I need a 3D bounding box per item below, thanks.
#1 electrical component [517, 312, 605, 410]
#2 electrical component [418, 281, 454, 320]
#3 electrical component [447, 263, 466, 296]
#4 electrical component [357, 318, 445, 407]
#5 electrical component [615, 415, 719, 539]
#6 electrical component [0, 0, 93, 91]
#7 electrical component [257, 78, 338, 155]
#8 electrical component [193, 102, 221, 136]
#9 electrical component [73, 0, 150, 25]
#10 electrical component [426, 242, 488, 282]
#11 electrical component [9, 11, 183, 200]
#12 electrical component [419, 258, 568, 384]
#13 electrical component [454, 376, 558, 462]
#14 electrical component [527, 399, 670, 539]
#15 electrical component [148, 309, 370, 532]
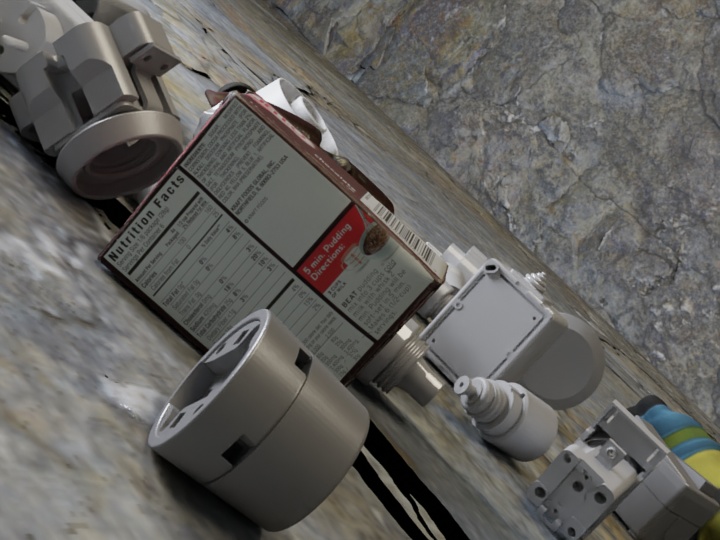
[{"bbox_3d":[0.160,0.073,0.896,0.080,0.080,0.051,41,4,-2],"label":"electrical component"},{"bbox_3d":[0.062,0.027,0.848,0.061,0.035,0.035,46,10,13],"label":"electrical component"},{"bbox_3d":[0.070,0.020,0.899,0.040,0.040,0.046,39,16,-13],"label":"electrical component"},{"bbox_3d":[0.016,0.044,0.563,0.062,0.043,0.043,43,10,3],"label":"electrical component"},{"bbox_3d":[0.209,0.151,0.795,0.062,0.061,0.096,32,13,-43],"label":"electrical component"},{"bbox_3d":[-0.166,-0.115,0.540,0.066,0.047,0.077,43,9,8],"label":"electrical component"},{"bbox_3d":[-0.068,-0.128,1.002,0.099,0.064,0.099,50,15,-19],"label":"electrical component"},{"bbox_3d":[-0.082,-0.084,0.742,0.062,0.043,0.043,47,11,22],"label":"electrical component"},{"bbox_3d":[-0.171,-0.166,0.752,0.079,0.044,0.077,44,10,12],"label":"electrical component"},{"bbox_3d":[0.088,0.000,1.013,0.074,0.052,0.138,42,10,3],"label":"electrical component"},{"bbox_3d":[-0.113,-0.069,0.481,0.057,0.078,0.058,65,17,17],"label":"electrical component"},{"bbox_3d":[0.098,0.039,0.745,0.061,0.096,0.061,45,10,23],"label":"electrical component"},{"bbox_3d":[0.087,0.087,0.661,0.078,0.040,0.040,35,11,-32],"label":"electrical component"},{"bbox_3d":[0.132,0.119,0.616,0.042,0.081,0.064,45,33,21],"label":"electrical component"},{"bbox_3d":[-0.030,0.048,0.337,0.047,0.055,0.055,43,9,-14],"label":"electrical component"}]
